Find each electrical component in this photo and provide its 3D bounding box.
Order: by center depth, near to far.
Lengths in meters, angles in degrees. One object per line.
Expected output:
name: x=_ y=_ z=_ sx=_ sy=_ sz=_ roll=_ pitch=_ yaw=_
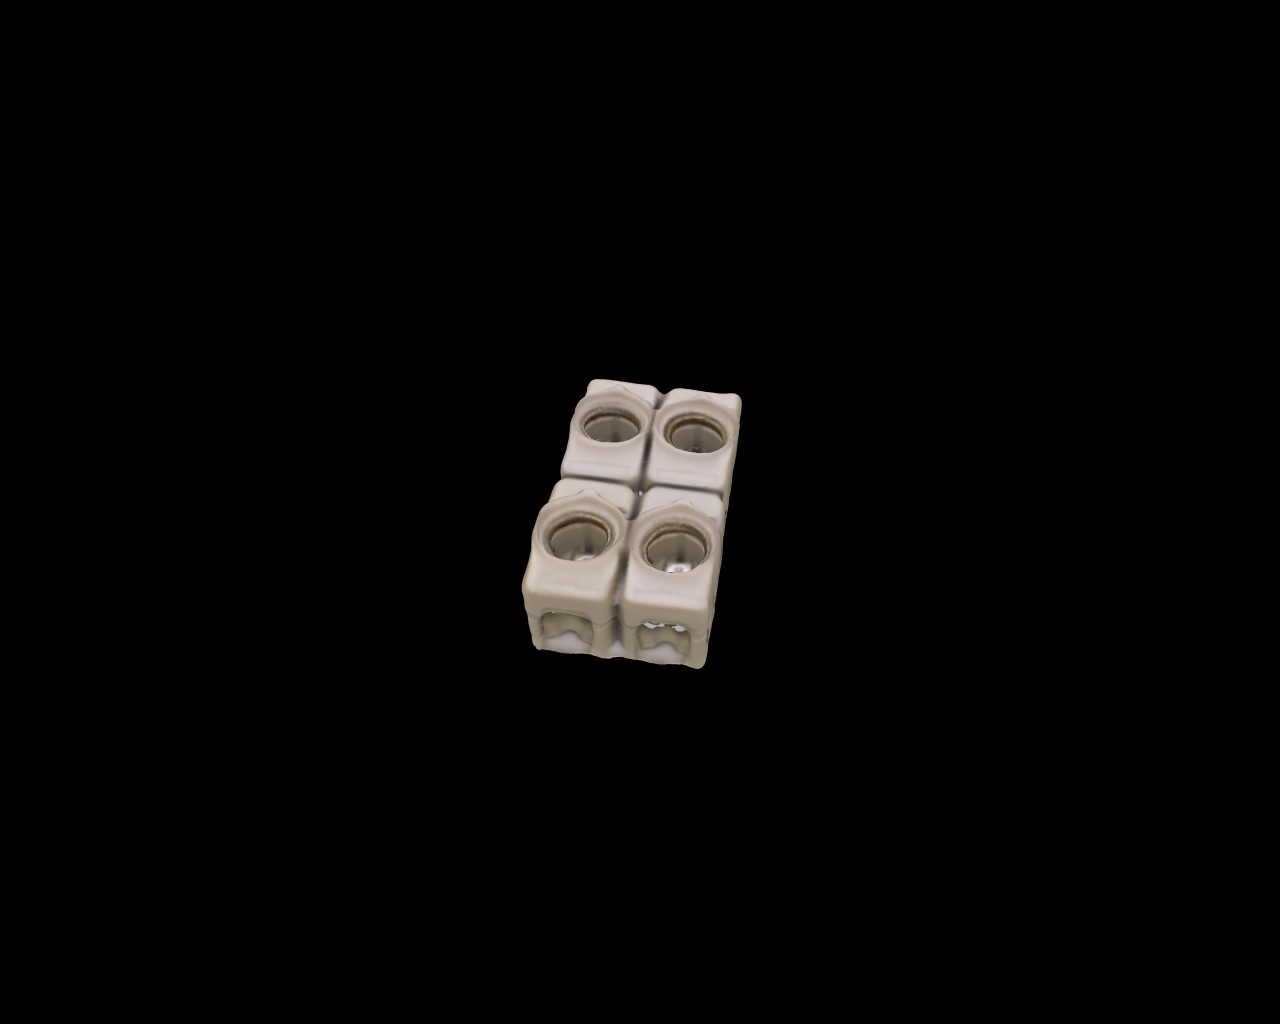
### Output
electrical component: x=0.001 y=-0.003 z=0.650 sx=0.105 sy=0.186 sz=0.060 roll=7 pitch=-43 yaw=7
